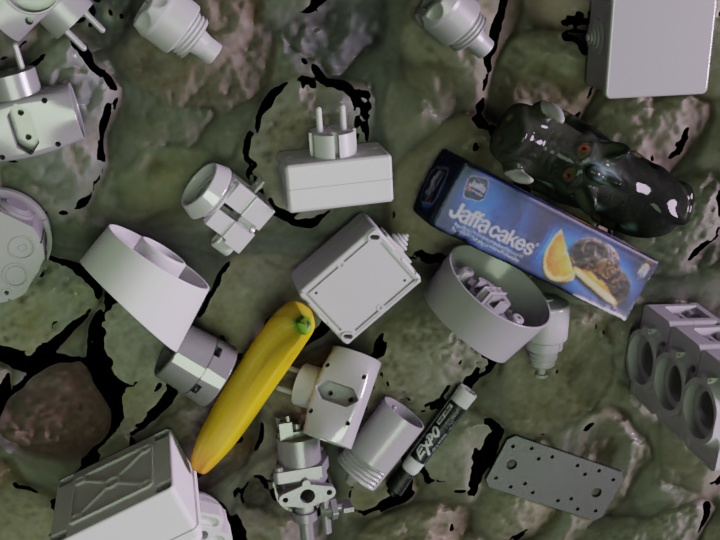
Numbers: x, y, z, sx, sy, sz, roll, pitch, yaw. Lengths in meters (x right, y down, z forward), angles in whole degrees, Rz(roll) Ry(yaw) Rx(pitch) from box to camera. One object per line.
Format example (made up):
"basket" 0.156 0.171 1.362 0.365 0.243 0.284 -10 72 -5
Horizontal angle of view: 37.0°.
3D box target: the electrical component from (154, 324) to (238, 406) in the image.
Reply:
"electrical component" -0.134 0.075 0.872 0.047 0.055 0.055 33 100 -18

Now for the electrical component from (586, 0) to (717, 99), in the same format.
"electrical component" 0.230 -0.187 0.860 0.100 0.048 0.099 -5 111 -11

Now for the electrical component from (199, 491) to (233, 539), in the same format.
"electrical component" -0.143 0.227 0.924 0.058 0.057 0.078 15 106 -18

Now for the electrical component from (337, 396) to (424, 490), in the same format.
"electrical component" 0.015 0.156 0.941 0.043 0.043 0.081 34 99 -22

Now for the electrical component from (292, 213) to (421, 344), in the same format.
"electrical component" 0.000 0.000 0.870 0.096 0.061 0.061 -41 112 3

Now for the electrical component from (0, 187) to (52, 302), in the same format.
"electrical component" -0.273 -0.018 0.806 0.080 0.051 0.080 -4 111 -11

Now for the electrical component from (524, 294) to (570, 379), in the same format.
"electrical component" 0.161 0.057 0.939 0.040 0.040 0.078 -4 111 -12

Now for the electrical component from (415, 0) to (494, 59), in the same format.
"electrical component" 0.076 -0.189 0.827 0.062 0.043 0.043 38 98 -24

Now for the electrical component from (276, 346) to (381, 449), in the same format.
"electrical component" -0.032 0.102 0.905 0.079 0.043 0.077 17 78 15

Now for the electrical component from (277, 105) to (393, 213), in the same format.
"electrical component" -0.021 -0.091 0.839 0.083 0.047 0.075 -7 111 -10

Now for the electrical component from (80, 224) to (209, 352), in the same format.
"electrical component" -0.166 0.012 0.819 0.099 0.099 0.064 33 94 -21

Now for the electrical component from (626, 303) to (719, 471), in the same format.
"electrical component" 0.292 0.096 0.924 0.062 0.150 0.089 -1 110 -14

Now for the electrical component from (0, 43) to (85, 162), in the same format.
"electrical component" -0.247 -0.123 0.777 0.077 0.043 0.079 -15 113 -7

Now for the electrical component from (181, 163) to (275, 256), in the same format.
"electrical component" -0.105 -0.051 0.836 0.055 0.048 0.066 38 98 -30

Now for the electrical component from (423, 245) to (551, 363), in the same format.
"electrical component" 0.103 0.027 0.886 0.099 0.099 0.064 34 106 -22

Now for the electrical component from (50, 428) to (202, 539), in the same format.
"electrical component" -0.189 0.193 0.873 0.109 0.108 0.056 -26 111 -2

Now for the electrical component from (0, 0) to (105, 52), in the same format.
"electrical component" -0.216 -0.190 0.759 0.077 0.044 0.079 -43 113 5

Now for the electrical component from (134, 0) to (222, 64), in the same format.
"electrical component" -0.130 -0.176 0.785 0.062 0.043 0.043 36 99 -23
